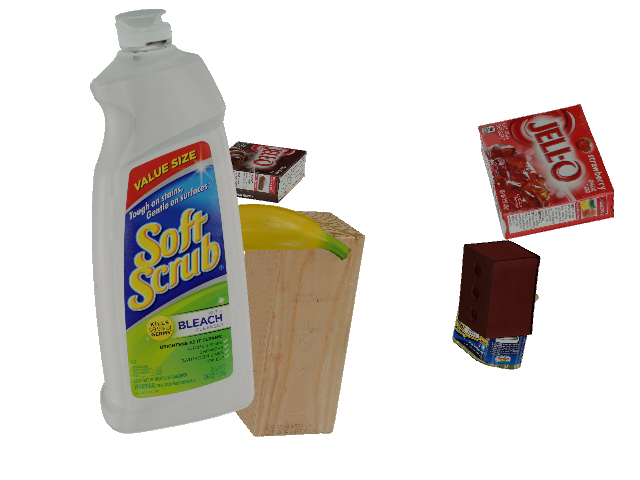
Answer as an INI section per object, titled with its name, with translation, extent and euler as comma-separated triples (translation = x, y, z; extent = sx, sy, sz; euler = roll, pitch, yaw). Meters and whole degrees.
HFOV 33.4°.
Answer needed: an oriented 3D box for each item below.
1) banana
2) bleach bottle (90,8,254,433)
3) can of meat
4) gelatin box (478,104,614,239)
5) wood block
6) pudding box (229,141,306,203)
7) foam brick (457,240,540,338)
[banana]
translation = -0.077, 0.005, 0.856
extent = 0.198, 0.069, 0.037
euler = -9, 32, 30
[bleach bottle]
translation = -0.100, -0.012, 0.651
extent = 0.102, 0.251, 0.068
euler = -10, 21, -12
[can of meat]
translation = 0.192, 0.087, 1.188
extent = 0.057, 0.084, 0.102
euler = 4, 15, -20
[gelatin box]
translation = 0.150, -0.048, 0.717
extent = 0.073, 0.089, 0.030
euler = -11, -42, 7
[wood block]
translation = -0.027, 0.080, 1.061
extent = 0.090, 0.206, 0.091
euler = 2, 16, -25
[pudding box]
translation = -0.074, -0.083, 1.275
extent = 0.090, 0.039, 0.113
euler = 8, 24, 13
[foam brick]
translation = 0.163, 0.044, 0.979
extent = 0.051, 0.078, 0.053
euler = -6, 19, -23
